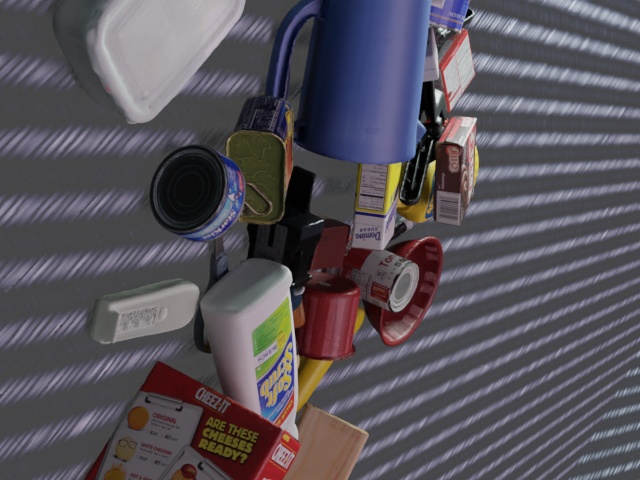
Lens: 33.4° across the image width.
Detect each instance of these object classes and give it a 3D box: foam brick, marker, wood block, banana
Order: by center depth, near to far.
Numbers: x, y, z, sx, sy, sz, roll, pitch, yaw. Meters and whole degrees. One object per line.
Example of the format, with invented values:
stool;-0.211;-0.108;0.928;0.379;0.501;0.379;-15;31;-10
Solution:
foam brick;-0.008;0.002;1.221;0.078;0.051;0.053;-4;111;-61
wood block;-0.022;0.321;1.368;0.206;0.090;0.091;-63;176;-6
banana;0.008;0.147;1.373;0.197;0.037;0.069;-49;147;-30
marker;0.085;-0.002;1.416;0.120;0.020;0.020;-31;136;-48

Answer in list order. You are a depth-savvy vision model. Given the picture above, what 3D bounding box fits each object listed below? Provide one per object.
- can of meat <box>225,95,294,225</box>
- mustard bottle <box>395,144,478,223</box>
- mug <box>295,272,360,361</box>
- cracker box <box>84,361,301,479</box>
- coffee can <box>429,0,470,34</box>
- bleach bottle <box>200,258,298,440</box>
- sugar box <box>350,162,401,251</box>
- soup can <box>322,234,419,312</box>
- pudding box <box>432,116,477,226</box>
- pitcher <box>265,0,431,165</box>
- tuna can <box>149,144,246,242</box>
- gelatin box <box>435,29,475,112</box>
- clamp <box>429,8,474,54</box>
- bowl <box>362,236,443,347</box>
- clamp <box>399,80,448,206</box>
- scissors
can of meat;-0.057;-0.080;1.041;0.084;0.057;0.102;-79;173;-56
mustard bottle;0.144;-0.075;1.424;0.191;0.058;0.096;-25;132;-51
mug;0.003;0.085;1.278;0.117;0.093;0.081;-77;176;-74
cracker box;-0.142;0.253;1.054;0.213;0.164;0.072;-59;153;-13
coffee can;0.127;-0.309;1.172;0.102;0.103;0.140;-6;115;-59
bleach bottle;-0.060;0.150;1.149;0.102;0.068;0.251;-42;135;-40
sugar box;0.071;-0.083;1.252;0.093;0.048;0.176;-48;143;-71
soup can;0.062;0.041;1.320;0.068;0.102;0.068;-39;141;-41
pudding box;0.171;-0.088;1.342;0.090;0.039;0.113;-55;151;-55
pitcher;0.040;-0.206;1.090;0.149;0.145;0.243;-38;138;-62
tuna can;-0.112;-0.043;0.971;0.033;0.086;0.086;26;87;-61
gelatin box;0.168;-0.222;1.388;0.073;0.030;0.089;-56;151;-22
clamp;0.133;-0.258;1.289;0.171;0.039;0.120;-55;148;-21
bowl;0.105;0.062;1.459;0.161;0.055;0.162;-39;142;-41
clamp;0.129;-0.127;1.318;0.209;0.036;0.164;-19;117;-76
scissors;-0.096;0.025;1.125;0.096;0.016;0.202;-22;128;-56
